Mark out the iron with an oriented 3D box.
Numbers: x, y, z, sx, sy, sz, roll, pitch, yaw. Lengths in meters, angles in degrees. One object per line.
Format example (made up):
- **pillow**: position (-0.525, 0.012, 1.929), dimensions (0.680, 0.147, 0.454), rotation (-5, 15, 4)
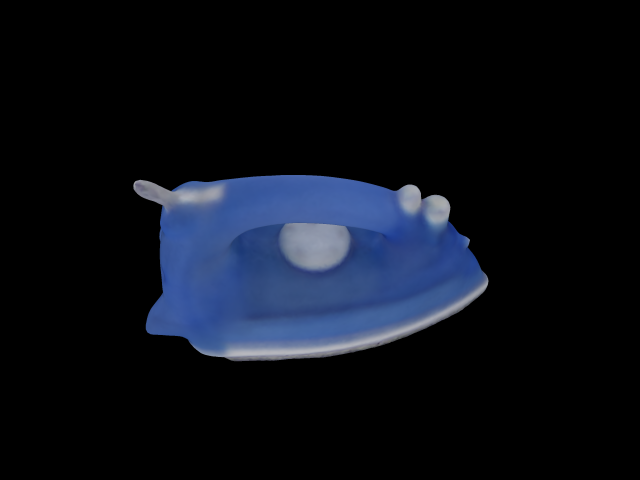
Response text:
- **iron**: position (0.004, 0.001, 0.400), dimensions (0.258, 0.141, 0.118), rotation (-3, 55, -2)
